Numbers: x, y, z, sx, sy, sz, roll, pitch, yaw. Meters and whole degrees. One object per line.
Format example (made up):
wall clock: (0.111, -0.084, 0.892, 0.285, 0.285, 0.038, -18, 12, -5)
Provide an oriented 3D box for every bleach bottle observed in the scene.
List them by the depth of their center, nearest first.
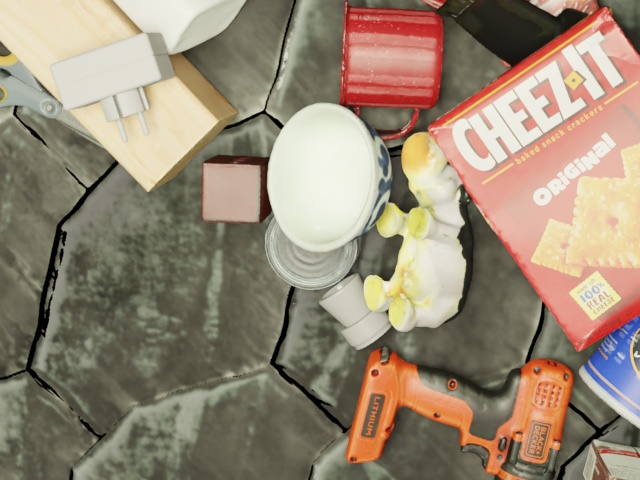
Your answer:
bleach bottle: (-0.179, -0.272, 0.902, 0.251, 0.102, 0.068, 46, 130, 4)

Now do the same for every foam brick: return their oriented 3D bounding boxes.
foam brick: (-0.071, -0.045, 0.932, 0.053, 0.078, 0.051, 2, 100, 4)

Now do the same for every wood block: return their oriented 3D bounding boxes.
wood block: (-0.180, -0.150, 0.919, 0.090, 0.090, 0.206, -43, 93, 12)

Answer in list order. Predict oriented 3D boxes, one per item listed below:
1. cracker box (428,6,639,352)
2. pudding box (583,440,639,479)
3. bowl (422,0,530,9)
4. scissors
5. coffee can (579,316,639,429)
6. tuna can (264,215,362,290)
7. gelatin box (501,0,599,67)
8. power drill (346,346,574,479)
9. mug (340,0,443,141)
cracker box: (0.211, -0.047, 0.828, 0.164, 0.072, 0.213, -34, 92, 17)
pudding box: (0.281, 0.210, 0.918, 0.090, 0.113, 0.039, 9, 98, 5)
bowl: (0.128, -0.266, 0.862, 0.162, 0.055, 0.162, 0, 88, 11)
scissors: (-0.246, -0.141, 0.966, 0.202, 0.016, 0.096, 17, 102, 3)
coffee can: (0.302, 0.087, 0.899, 0.103, 0.102, 0.140, 34, 102, 0)
tuna can: (-0.006, 0.001, 0.955, 0.086, 0.033, 0.086, 1, 101, 7)
gelatin box: (0.185, -0.196, 0.898, 0.089, 0.030, 0.073, -20, 97, 10)
power drill: (0.121, 0.182, 0.962, 0.187, 0.057, 0.184, 12, 98, 2)
mug: (0.058, -0.141, 0.896, 0.081, 0.093, 0.117, 3, 108, 1)
